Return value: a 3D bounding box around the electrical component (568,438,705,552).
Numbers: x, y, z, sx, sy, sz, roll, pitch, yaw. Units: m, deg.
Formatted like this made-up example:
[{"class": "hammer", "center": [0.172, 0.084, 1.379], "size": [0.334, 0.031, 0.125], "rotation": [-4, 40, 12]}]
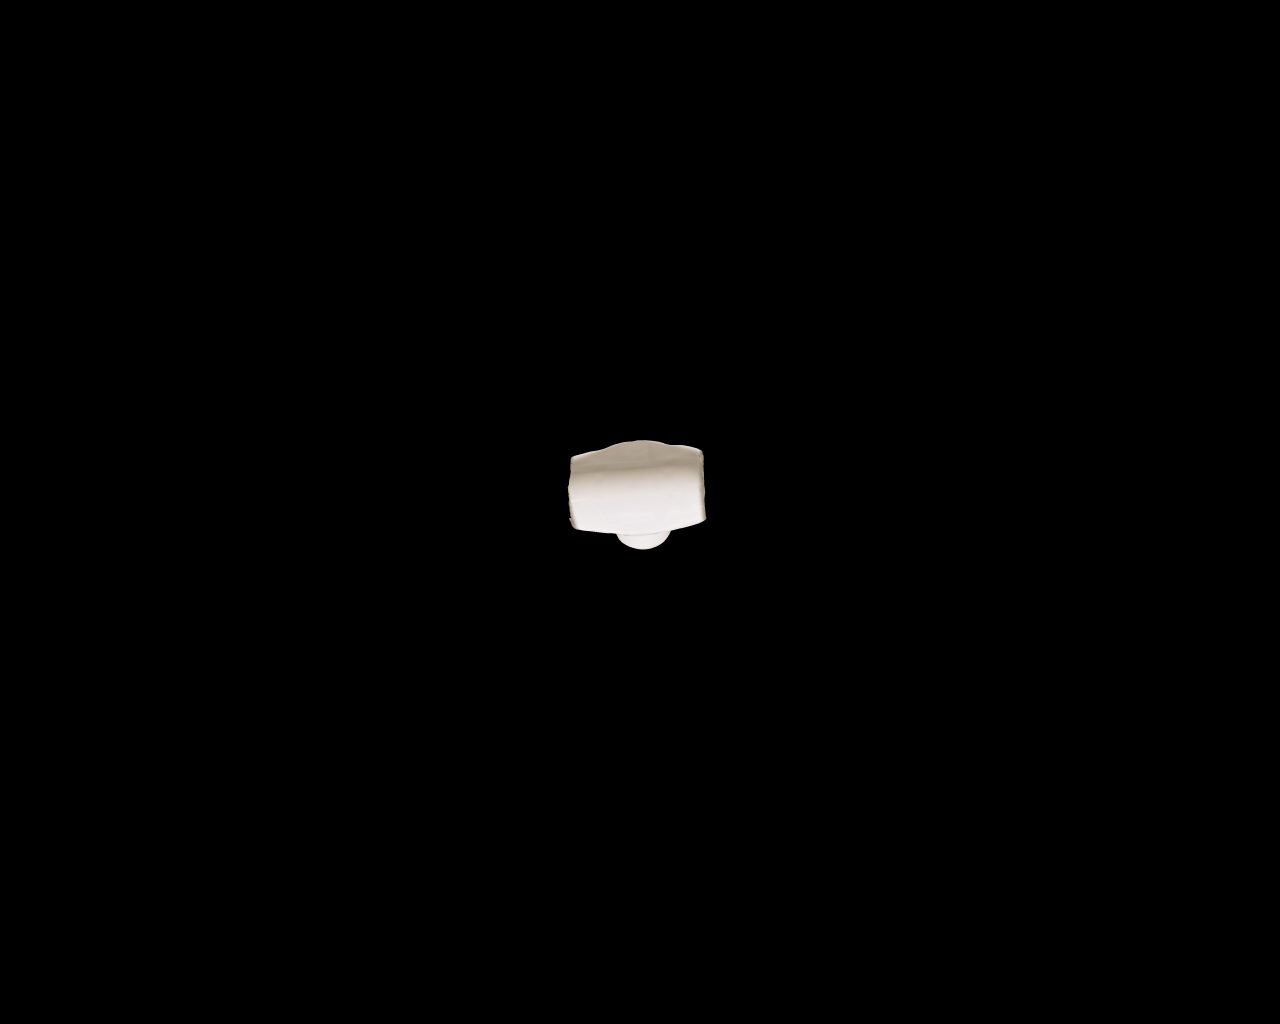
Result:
[{"class": "electrical component", "center": [0.001, -0.003, 0.650], "size": [0.077, 0.044, 0.079], "rotation": [-4, -39, 5]}]
